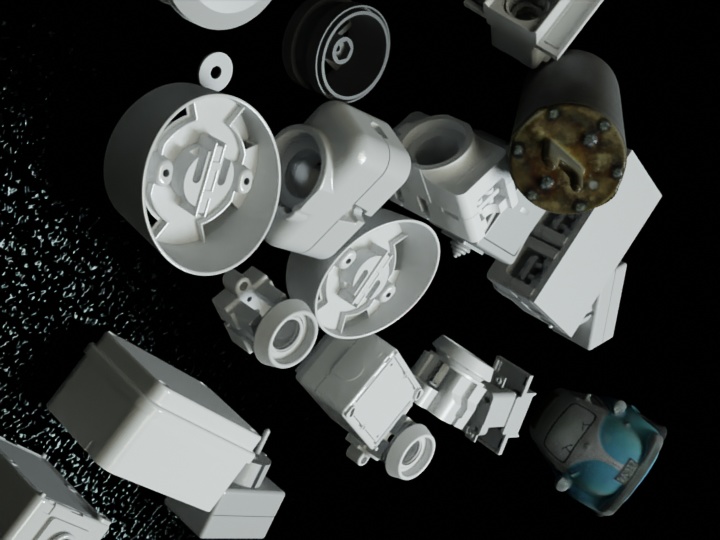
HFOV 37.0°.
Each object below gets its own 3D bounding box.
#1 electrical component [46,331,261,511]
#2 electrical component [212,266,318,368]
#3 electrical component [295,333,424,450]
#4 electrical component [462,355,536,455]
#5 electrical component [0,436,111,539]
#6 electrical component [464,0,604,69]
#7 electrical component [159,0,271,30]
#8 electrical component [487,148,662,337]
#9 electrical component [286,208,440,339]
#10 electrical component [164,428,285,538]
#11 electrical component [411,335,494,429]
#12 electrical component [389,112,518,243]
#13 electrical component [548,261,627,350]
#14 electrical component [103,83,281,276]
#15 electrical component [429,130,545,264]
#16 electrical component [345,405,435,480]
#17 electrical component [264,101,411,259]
[{"bbox_3d":[-0.124,0.094,0.664,0.057,0.078,0.113,-53,141,-3],"label":"electrical component"},{"bbox_3d":[-0.061,0.034,0.712,0.048,0.055,0.066,-41,138,-21],"label":"electrical component"},{"bbox_3d":[0.000,0.087,0.812,0.061,0.061,0.096,-50,149,-11],"label":"electrical component"},{"bbox_3d":[0.118,0.122,0.974,0.064,0.042,0.081,5,109,-47],"label":"electrical component"},{"bbox_3d":[-0.194,0.142,0.605,0.061,0.096,0.061,-53,141,-7],"label":"electrical component"},{"bbox_3d":[0.142,-0.209,0.766,0.121,0.079,0.063,-52,163,-8],"label":"electrical component"},{"bbox_3d":[-0.080,-0.170,0.562,0.080,0.051,0.080,-26,131,-34],"label":"electrical component"},{"bbox_3d":[0.183,-0.032,0.927,0.150,0.062,0.089,-57,141,-3],"label":"electrical component"},{"bbox_3d":[0.000,0.000,0.748,0.099,0.064,0.099,-26,131,-35],"label":"electrical component"},{"bbox_3d":[-0.088,0.145,0.761,0.066,0.047,0.076,18,100,-51],"label":"electrical component"},{"bbox_3d":[0.074,0.091,0.894,0.057,0.058,0.078,-56,141,1],"label":"electrical component"},{"bbox_3d":[0.058,-0.069,0.746,0.050,0.089,0.055,-43,139,-19],"label":"electrical component"},{"bbox_3d":[0.201,0.032,0.999,0.076,0.047,0.083,-23,129,-36],"label":"electrical component"},{"bbox_3d":[-0.094,-0.055,0.612,0.099,0.064,0.099,-26,131,-34],"label":"electrical component"},{"bbox_3d":[0.103,-0.048,0.831,0.062,0.061,0.096,25,94,-51],"label":"electrical component"},{"bbox_3d":[0.027,0.138,0.874,0.066,0.055,0.048,-54,141,-6],"label":"electrical component"},{"bbox_3d":[-0.024,-0.056,0.674,0.095,0.053,0.059,-45,147,22],"label":"electrical component"}]
